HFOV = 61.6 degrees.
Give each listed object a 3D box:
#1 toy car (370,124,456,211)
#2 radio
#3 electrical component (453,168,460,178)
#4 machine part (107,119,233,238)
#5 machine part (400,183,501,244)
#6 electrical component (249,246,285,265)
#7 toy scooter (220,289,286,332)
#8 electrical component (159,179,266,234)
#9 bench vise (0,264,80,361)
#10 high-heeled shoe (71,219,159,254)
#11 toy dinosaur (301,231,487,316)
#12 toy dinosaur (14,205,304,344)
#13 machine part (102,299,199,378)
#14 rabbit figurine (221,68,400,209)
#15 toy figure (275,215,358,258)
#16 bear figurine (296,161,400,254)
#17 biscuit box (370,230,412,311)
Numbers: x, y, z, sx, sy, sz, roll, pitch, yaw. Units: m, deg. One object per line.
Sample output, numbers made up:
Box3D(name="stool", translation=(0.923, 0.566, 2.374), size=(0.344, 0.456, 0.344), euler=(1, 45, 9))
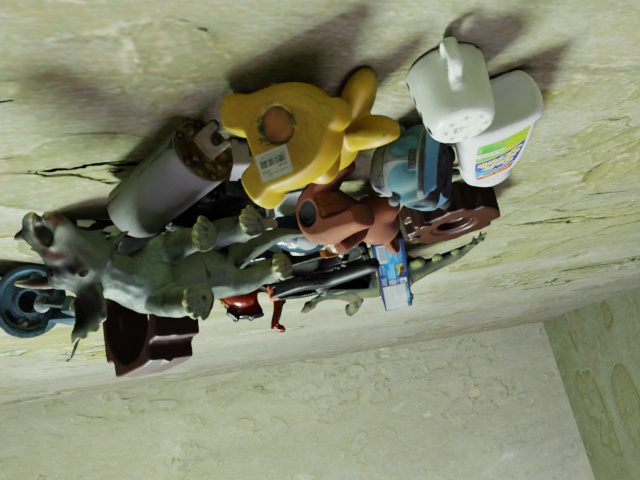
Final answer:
Box3D(name="toy car", translation=(0.121, -0.094, 0.718), size=(0.103, 0.109, 0.161), euler=(6, 180, 22))
Box3D(name="radio", translation=(-0.026, 0.027, 0.995), size=(0.230, 0.073, 0.131), euler=(-15, 161, 11))
Box3D(name="electrical component", translation=(0.168, -0.093, 0.845), size=(0.094, 0.021, 0.063), euler=(-6, 160, -13))
Box3D(name="machine part", translation=(-0.180, -0.066, 0.634), size=(0.079, 0.079, 0.243), euler=(8, 152, -44))
Box3D(name="machine part", translation=(0.237, -0.045, 0.973), size=(0.179, 0.056, 0.179), euler=(-12, 162, -4))
Box3D(name="electrical component", translation=(-0.104, 0.002, 0.880), size=(0.048, 0.075, 0.119), euler=(-12, 159, 23))
Box3D(name="toy scooter", translation=(-0.131, 0.136, 1.157), size=(0.184, 0.135, 0.075), euler=(-2, 161, -21))
Box3D(name="electrical component", translation=(-0.144, -0.049, 0.738), size=(0.115, 0.058, 0.134), euler=(5, 156, -44))
Box3D(name="bench vise", translation=(-0.447, 0.114, 0.902), size=(0.241, 0.129, 0.223), euler=(-3, 150, 35))
Box3D(name="high-heeled shoe", translation=(-0.279, -0.013, 0.798), size=(0.249, 0.145, 0.086), euler=(17, 124, -2))
Box3D(name="toy dinosaur", translation=(0.156, 0.082, 1.224), size=(0.472, 0.105, 0.198), euler=(-23, 155, 17))
Box3D(name="toy dinosaur", translation=(-0.167, 0.035, 0.670), size=(0.192, 0.131, 0.404), euler=(-10, 177, 25))
Box3D(name="machine part", translation=(-0.293, 0.122, 0.916), size=(0.087, 0.201, 0.201), euler=(3, 156, -42))
Box3D(name="rabbit figurine", translation=(-0.002, -0.118, 0.583), size=(0.162, 0.122, 0.173), euler=(-28, 171, 18))
Box3D(name="toy figure", translation=(-0.003, -0.002, 0.859), size=(0.154, 0.058, 0.064), euler=(10, 128, -24))
Box3D(name="bear figurine", translation=(0.066, -0.041, 0.790), size=(0.196, 0.120, 0.132), euler=(2, 153, -39))
Box3D(name="biscuit box", translation=(0.138, 0.051, 1.055), size=(0.059, 0.063, 0.202), euler=(-14, 132, 2))
